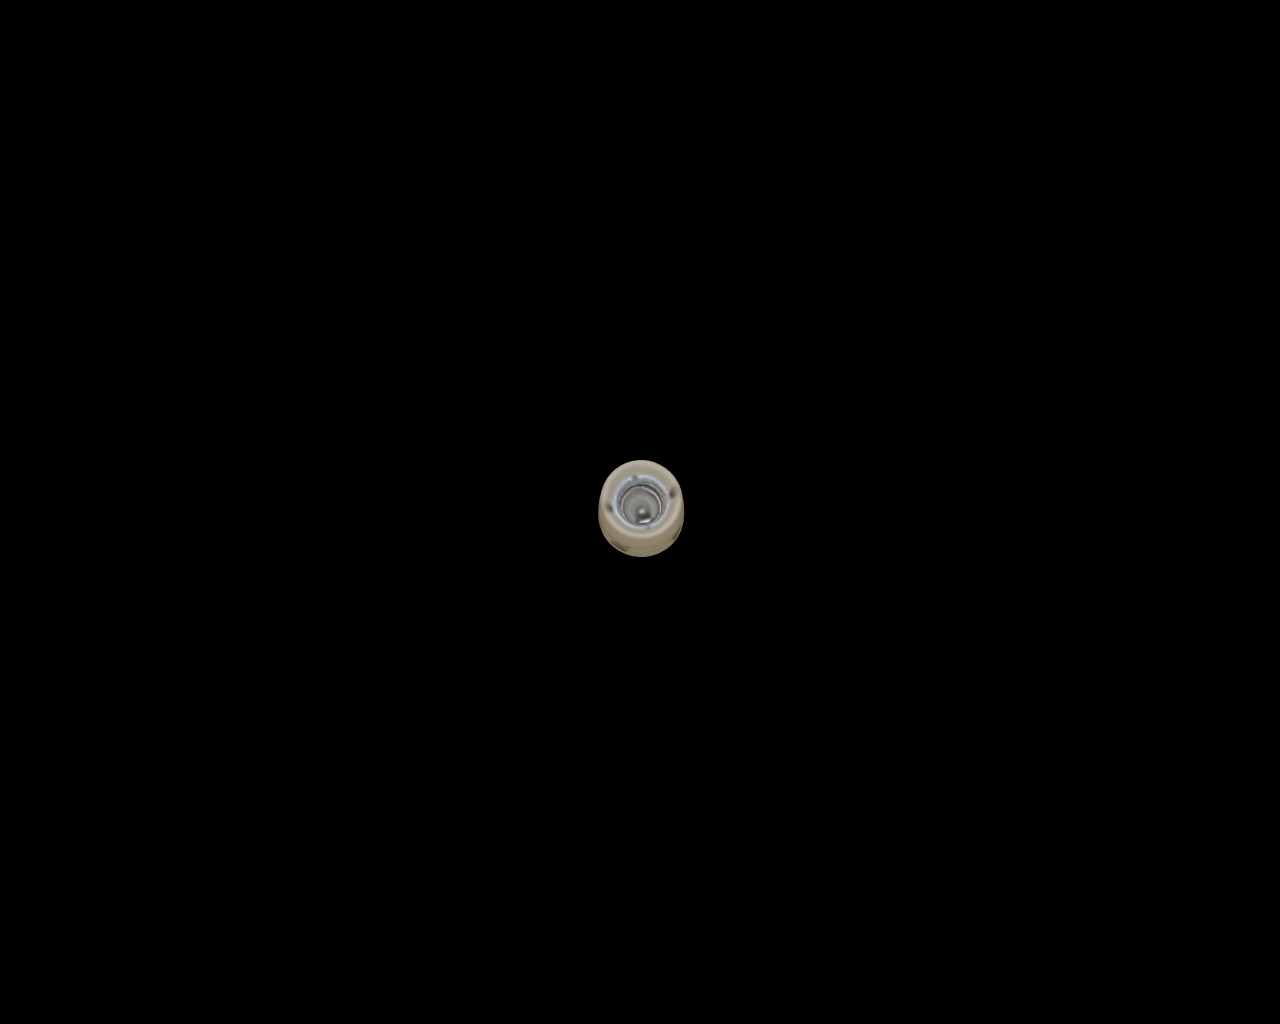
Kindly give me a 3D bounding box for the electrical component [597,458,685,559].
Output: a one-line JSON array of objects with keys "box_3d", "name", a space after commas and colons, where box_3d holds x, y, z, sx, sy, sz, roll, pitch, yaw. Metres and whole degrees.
[{"box_3d": [0.001, -0.003, 0.650, 0.055, 0.055, 0.047, 0, -13, 0], "name": "electrical component"}]
